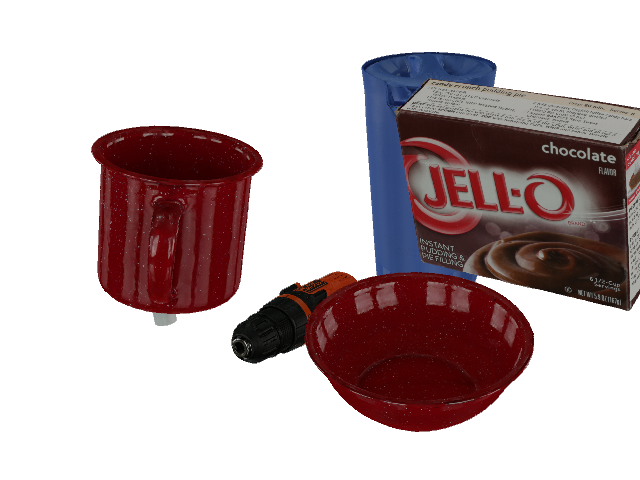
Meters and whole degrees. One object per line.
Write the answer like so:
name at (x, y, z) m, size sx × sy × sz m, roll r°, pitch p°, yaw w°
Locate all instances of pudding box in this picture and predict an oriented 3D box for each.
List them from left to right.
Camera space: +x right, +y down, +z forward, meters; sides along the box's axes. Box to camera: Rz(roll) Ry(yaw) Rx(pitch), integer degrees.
pudding box at (0.095, -0.023, 0.495) m, size 0.114 × 0.090 × 0.039 m, roll 12°, pitch 44°, yaw 31°

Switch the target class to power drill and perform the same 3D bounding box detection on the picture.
power drill at (0.034, 0.080, 0.985) m, size 0.188 × 0.057 × 0.184 m, roll 10°, pitch 21°, yaw 32°

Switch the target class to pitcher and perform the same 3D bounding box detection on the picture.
pitcher at (0.116, -0.071, 1.108) m, size 0.149 × 0.243 × 0.145 m, roll -9°, pitch 24°, yaw -17°

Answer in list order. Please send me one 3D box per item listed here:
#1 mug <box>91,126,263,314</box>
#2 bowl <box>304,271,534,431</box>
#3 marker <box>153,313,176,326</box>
mug at (-0.081, -0.007, 0.586) m, size 0.093 × 0.081 × 0.117 m, roll 5°, pitch 23°, yaw -7°
bowl at (0.069, 0.087, 0.766) m, size 0.162 × 0.055 × 0.162 m, roll -1°, pitch 31°, yaw 0°
marker at (-0.141, 0.012, 0.895) m, size 0.020 × 0.121 × 0.020 m, roll -8°, pitch 15°, yaw 2°
